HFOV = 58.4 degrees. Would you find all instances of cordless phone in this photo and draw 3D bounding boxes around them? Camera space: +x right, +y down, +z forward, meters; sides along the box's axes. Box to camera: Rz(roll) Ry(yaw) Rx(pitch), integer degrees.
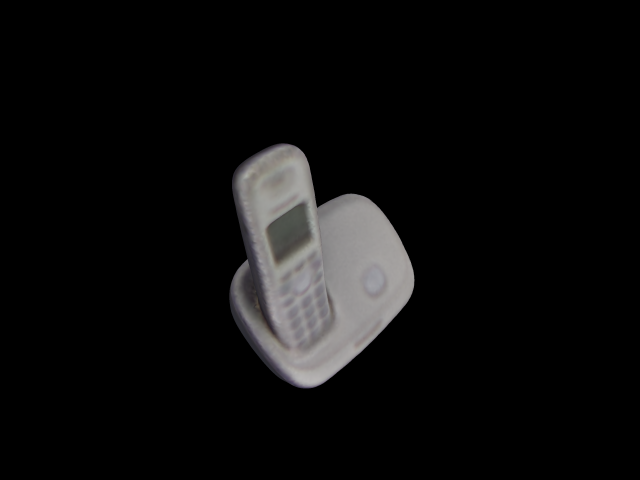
[{"bbox_3d":[0.004,0.001,0.400,0.094,0.185,0.148,32,54,27],"label":"cordless phone"}]
